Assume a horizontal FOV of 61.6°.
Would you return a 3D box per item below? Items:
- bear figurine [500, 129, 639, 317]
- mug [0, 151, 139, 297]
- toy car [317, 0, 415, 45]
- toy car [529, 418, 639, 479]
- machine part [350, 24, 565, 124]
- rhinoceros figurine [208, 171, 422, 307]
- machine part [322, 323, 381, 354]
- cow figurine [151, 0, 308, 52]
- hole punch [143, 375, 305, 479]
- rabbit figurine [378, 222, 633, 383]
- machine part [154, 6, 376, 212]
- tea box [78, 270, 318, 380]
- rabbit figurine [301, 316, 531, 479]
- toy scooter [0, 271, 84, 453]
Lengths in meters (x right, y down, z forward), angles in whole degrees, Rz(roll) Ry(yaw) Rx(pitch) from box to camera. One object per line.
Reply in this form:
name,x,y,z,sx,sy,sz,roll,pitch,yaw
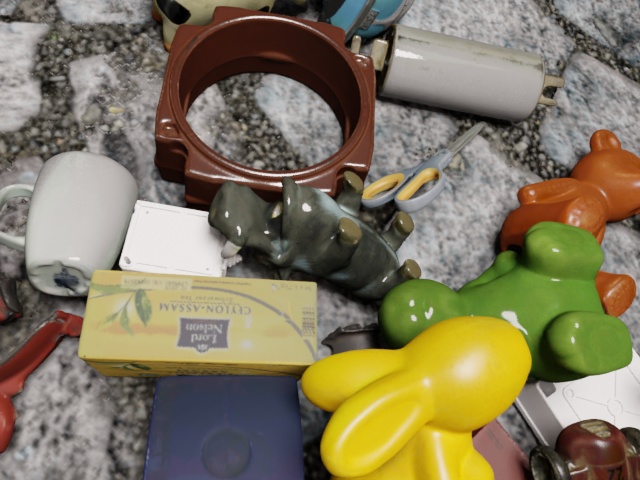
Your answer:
bear figurine,0.279,-0.028,0.530,0.196,0.132,0.120,-32,104,-16
mug,-0.209,-0.011,0.435,0.109,0.080,0.107,9,46,-19
toy car,0.056,-0.292,0.614,0.103,0.109,0.162,10,53,-31
toy car,0.213,0.236,0.403,0.089,0.053,0.202,-5,91,-14
machine part,0.151,-0.181,0.591,0.243,0.079,0.079,8,67,-7
rhinoceros figurine,-0.001,-0.001,0.458,0.190,0.112,0.073,24,49,-31
machine part,0.047,0.140,0.465,0.084,0.039,0.139,-17,74,-8
cow figurine,-0.081,-0.273,0.559,0.195,0.127,0.085,-15,75,-13
hole punch,-0.067,0.159,0.379,0.142,0.092,0.116,5,25,-12
rabbit figurine,0.127,0.060,0.444,0.170,0.159,0.121,1,68,-6
machine part,-0.050,-0.122,0.526,0.201,0.087,0.201,8,68,-8
tea box,-0.092,0.073,0.433,0.170,0.098,0.068,2,67,-8
rabbit figurine,0.066,0.122,0.356,0.162,0.122,0.173,20,104,-17
toy scooter,-0.263,0.068,0.417,0.135,0.075,0.184,-32,80,-21
